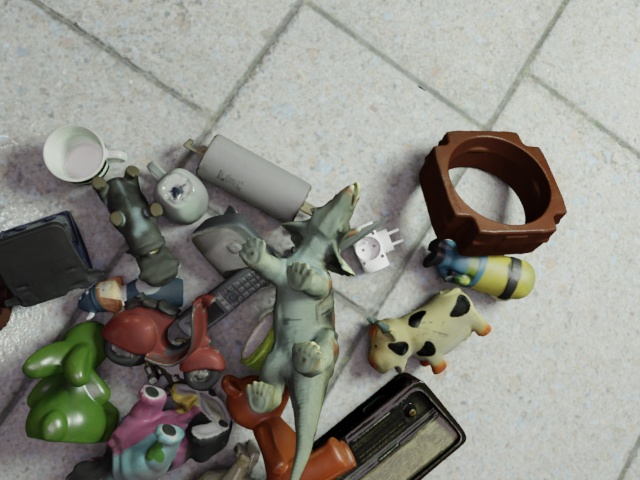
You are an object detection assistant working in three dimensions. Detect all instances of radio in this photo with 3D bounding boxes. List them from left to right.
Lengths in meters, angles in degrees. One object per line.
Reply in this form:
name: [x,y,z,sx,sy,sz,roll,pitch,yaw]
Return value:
radio: [0.101,0.324,0.850,0.229,0.073,0.131,-36,91,-10]

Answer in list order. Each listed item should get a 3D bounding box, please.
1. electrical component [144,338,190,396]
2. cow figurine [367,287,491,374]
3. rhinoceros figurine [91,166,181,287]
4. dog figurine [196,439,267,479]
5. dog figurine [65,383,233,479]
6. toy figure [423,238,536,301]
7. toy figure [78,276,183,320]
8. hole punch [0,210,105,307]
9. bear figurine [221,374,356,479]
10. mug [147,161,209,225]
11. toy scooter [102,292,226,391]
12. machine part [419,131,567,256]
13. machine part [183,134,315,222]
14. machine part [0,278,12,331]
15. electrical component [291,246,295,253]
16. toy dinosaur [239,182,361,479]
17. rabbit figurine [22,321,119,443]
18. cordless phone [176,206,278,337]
electrical component: [-0.220,0.193,0.822,0.102,0.045,0.078,-26,88,-10]
cow figurine: [0.163,0.148,0.871,0.195,0.085,0.127,-35,98,-8]
rhinoceros figurine: [-0.272,-0.018,0.794,0.073,0.112,0.190,-24,71,-27]
dog figurine: [-0.143,0.409,0.780,0.190,0.121,0.172,-39,63,-6]
dog figurine: [-0.252,0.317,0.777,0.219,0.191,0.109,-52,53,14]
toy figure: [0.267,0.049,0.892,0.180,0.089,0.082,22,90,-9]
toy figure: [-0.286,0.083,0.814,0.154,0.064,0.057,-2,107,-14]
hole punch: [-0.407,0.025,0.795,0.142,0.092,0.115,-21,117,-13]
bear figurine: [-0.051,0.265,0.776,0.132,0.120,0.196,-29,61,-2]
mug: [-0.218,-0.078,0.814,0.081,0.107,0.109,-39,94,-12]
toy scooter: [-0.212,0.125,0.761,0.184,0.075,0.135,19,101,1]
machine part: [0.274,-0.076,0.871,0.201,0.087,0.201,-2,62,-13]
machine part: [-0.103,-0.094,0.849,0.243,0.079,0.079,29,82,-7]
machine part: [-0.485,0.051,0.730,0.056,0.179,0.179,-10,87,-8]
electrical component: [-0.002,-0.003,0.886,0.094,0.021,0.063,-3,86,-10]
toy dinosaur: [-0.019,0.119,0.746,0.131,0.192,0.404,0,82,26]
rabbit figurine: [-0.356,0.193,0.761,0.121,0.159,0.170,6,69,1]
cordless phone: [-0.160,0.052,0.806,0.184,0.089,0.146,-40,128,-6]
